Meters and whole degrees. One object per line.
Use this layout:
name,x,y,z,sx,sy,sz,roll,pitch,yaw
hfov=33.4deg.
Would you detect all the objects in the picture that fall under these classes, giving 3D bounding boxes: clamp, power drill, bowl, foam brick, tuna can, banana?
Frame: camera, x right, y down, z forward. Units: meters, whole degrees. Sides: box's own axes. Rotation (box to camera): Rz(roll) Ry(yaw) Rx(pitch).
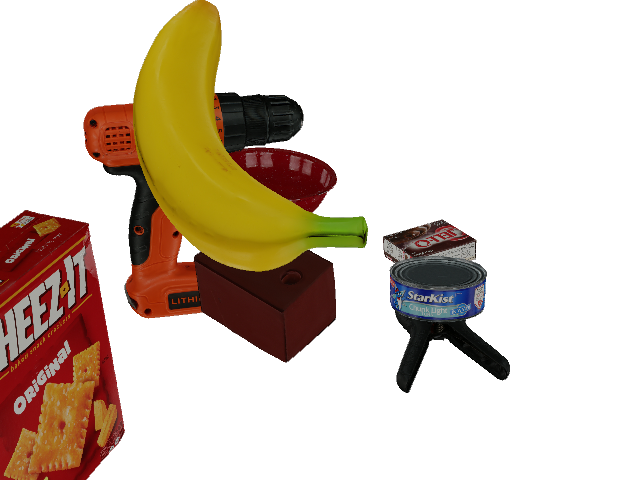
clamp,0.136,0.094,1.158,0.120,0.171,0.039,4,-44,-7
power drill,-0.103,-0.033,0.913,0.184,0.188,0.057,-6,20,-13
bowl,-0.063,-0.059,1.293,0.162,0.055,0.162,4,26,-2
foam brick,-0.036,0.031,0.693,0.078,0.051,0.052,28,50,27
tuna can,0.104,0.043,0.948,0.086,0.034,0.086,0,17,0
banana,-0.049,-0.046,0.477,0.069,0.037,0.198,-16,46,-17

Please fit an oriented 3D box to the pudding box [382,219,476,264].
pudding box,0.164,0.011,1.605,0.113,0.039,0.090,-18,28,-23

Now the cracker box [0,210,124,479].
cracker box,-0.230,0.110,0.821,0.072,0.214,0.164,10,32,20
